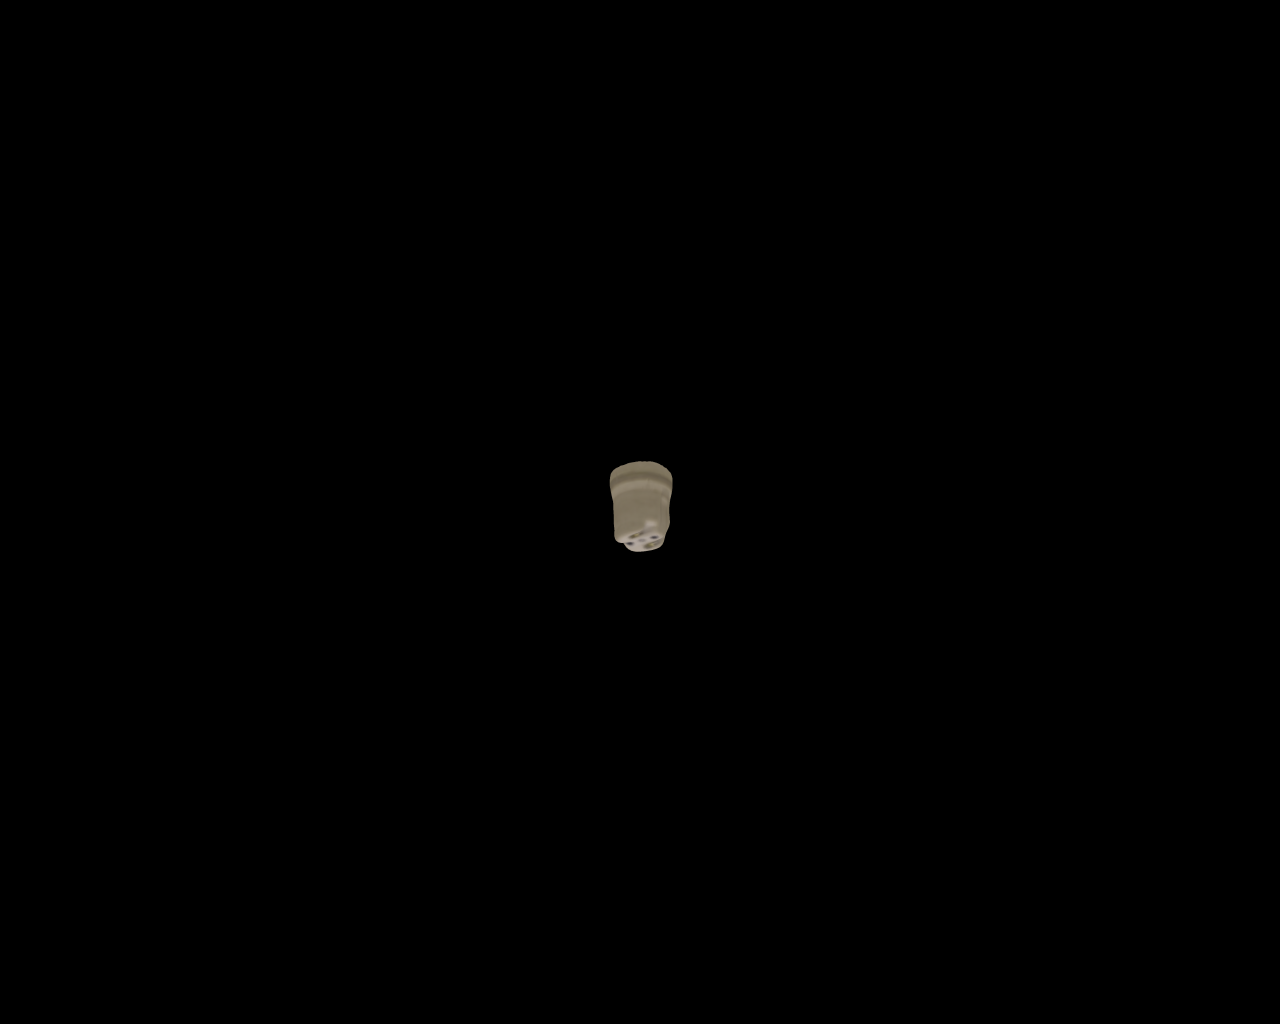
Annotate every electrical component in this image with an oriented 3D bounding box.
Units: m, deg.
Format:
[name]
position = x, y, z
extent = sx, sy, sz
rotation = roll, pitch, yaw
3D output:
[electrical component]
position = 0.001, -0.003, 0.650
extent = 0.040, 0.046, 0.040
rotation = 0, -25, 0
